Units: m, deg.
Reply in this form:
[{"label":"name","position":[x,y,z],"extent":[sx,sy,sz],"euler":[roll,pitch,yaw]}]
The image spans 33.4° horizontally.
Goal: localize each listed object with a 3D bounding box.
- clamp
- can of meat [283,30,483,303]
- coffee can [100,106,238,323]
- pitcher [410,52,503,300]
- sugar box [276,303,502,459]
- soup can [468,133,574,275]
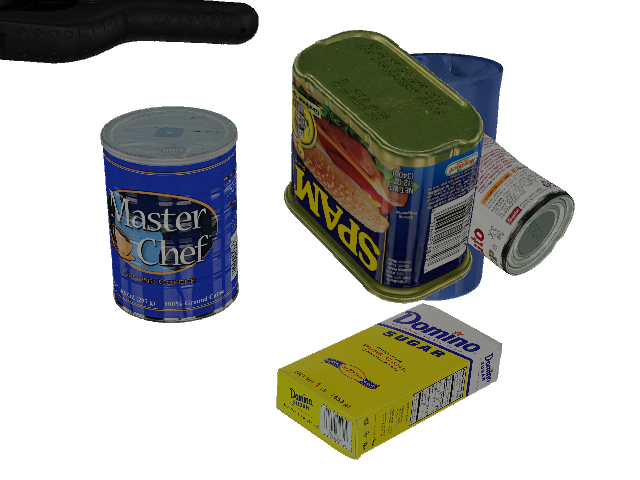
[{"label":"clamp","position":[-0.137,-0.142,0.646],"extent":[0.171,0.039,0.120],"euler":[-11,31,-29]},{"label":"can of meat","position":[0.027,-0.036,0.491],"extent":[0.057,0.084,0.102],"euler":[-24,49,-25]},{"label":"coffee can","position":[-0.115,-0.022,0.835],"extent":[0.103,0.140,0.103],"euler":[1,28,-1]},{"label":"pitcher","position":[0.122,-0.070,1.107],"extent":[0.149,0.243,0.145],"euler":[-8,24,-15]},{"label":"sugar box","position":[0.059,0.110,0.882],"extent":[0.175,0.048,0.093],"euler":[-23,37,-38]},{"label":"soup can","position":[0.113,-0.032,0.726],"extent":[0.068,0.069,0.102],"euler":[0,35,-50]}]
